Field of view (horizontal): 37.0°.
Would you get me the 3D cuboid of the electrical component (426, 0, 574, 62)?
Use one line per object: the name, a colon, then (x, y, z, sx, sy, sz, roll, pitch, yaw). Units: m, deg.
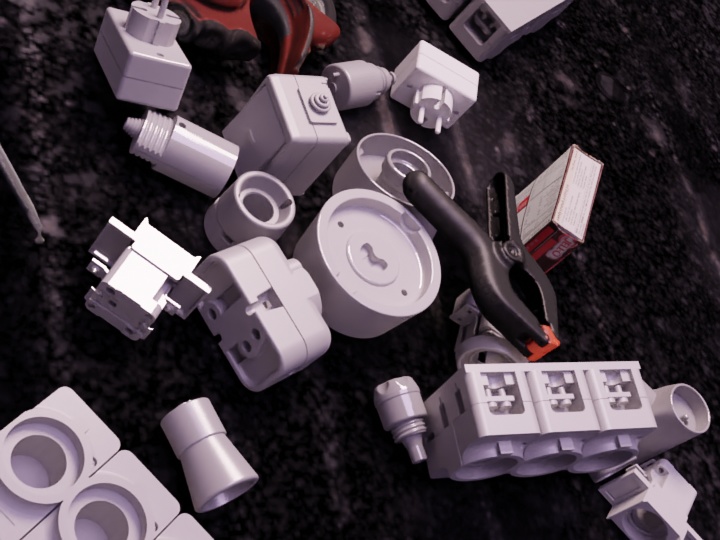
electrical component: (0.149, -0.295, 1.119, 0.105, 0.060, 0.186, 50, 46, 3)

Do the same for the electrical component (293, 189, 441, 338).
electrical component: (0.000, 0.000, 0.815, 0.108, 0.060, 0.108, 19, 52, -26)

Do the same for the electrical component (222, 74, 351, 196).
electrical component: (-0.057, -0.105, 0.818, 0.061, 0.096, 0.061, -4, 64, -37)

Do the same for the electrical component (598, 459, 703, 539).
electrical component: (0.241, 0.192, 0.876, 0.081, 0.042, 0.064, 48, 44, -1)

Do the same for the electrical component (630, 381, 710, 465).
electrical component: (0.236, 0.117, 0.897, 0.079, 0.077, 0.044, 44, 46, -3)

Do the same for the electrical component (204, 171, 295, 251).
electrical component: (-0.080, -0.040, 0.792, 0.055, 0.047, 0.055, 18, 52, -26)

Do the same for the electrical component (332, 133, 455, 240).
electrical component: (0.028, -0.063, 0.892, 0.099, 0.064, 0.099, 19, 40, -17)

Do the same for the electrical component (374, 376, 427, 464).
electrical component: (0.033, 0.111, 0.784, 0.035, 0.035, 0.061, -5, 67, -38)

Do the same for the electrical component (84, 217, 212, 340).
electrical component: (-0.146, 0.008, 0.717, 0.081, 0.042, 0.063, 36, 48, -10)

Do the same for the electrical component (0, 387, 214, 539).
electrical component: (-0.152, 0.151, 0.603, 0.150, 0.062, 0.089, 47, 45, 0)

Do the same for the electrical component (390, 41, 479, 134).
electrical component: (0.066, -0.155, 0.975, 0.066, 0.047, 0.076, 26, 49, -20)

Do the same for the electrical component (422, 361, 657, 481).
electrical component: (0.130, 0.115, 0.796, 0.150, 0.089, 0.061, 1, 61, -24)

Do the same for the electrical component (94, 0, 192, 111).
electrical component: (-0.154, -0.171, 0.786, 0.047, 0.075, 0.083, 8, 31, -32)

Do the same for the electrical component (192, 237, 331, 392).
electrical component: (-0.067, 0.028, 0.750, 0.059, 0.054, 0.095, -24, 79, -45)

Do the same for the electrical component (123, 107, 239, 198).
electrical component: (-0.135, -0.089, 0.788, 0.081, 0.043, 0.043, 26, 49, -20)

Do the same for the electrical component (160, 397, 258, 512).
electrical component: (-0.099, 0.114, 0.682, 0.044, 0.044, 0.065, -15, 66, -41)

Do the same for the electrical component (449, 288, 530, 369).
electrical component: (0.107, 0.059, 0.857, 0.078, 0.058, 0.057, 33, 44, -14)

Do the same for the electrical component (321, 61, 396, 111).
electrical component: (0.001, -0.162, 0.937, 0.078, 0.040, 0.040, -18, 73, -42)

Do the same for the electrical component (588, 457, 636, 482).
electrical component: (0.196, 0.144, 0.878, 0.040, 0.040, 0.046, -13, 64, -40)
